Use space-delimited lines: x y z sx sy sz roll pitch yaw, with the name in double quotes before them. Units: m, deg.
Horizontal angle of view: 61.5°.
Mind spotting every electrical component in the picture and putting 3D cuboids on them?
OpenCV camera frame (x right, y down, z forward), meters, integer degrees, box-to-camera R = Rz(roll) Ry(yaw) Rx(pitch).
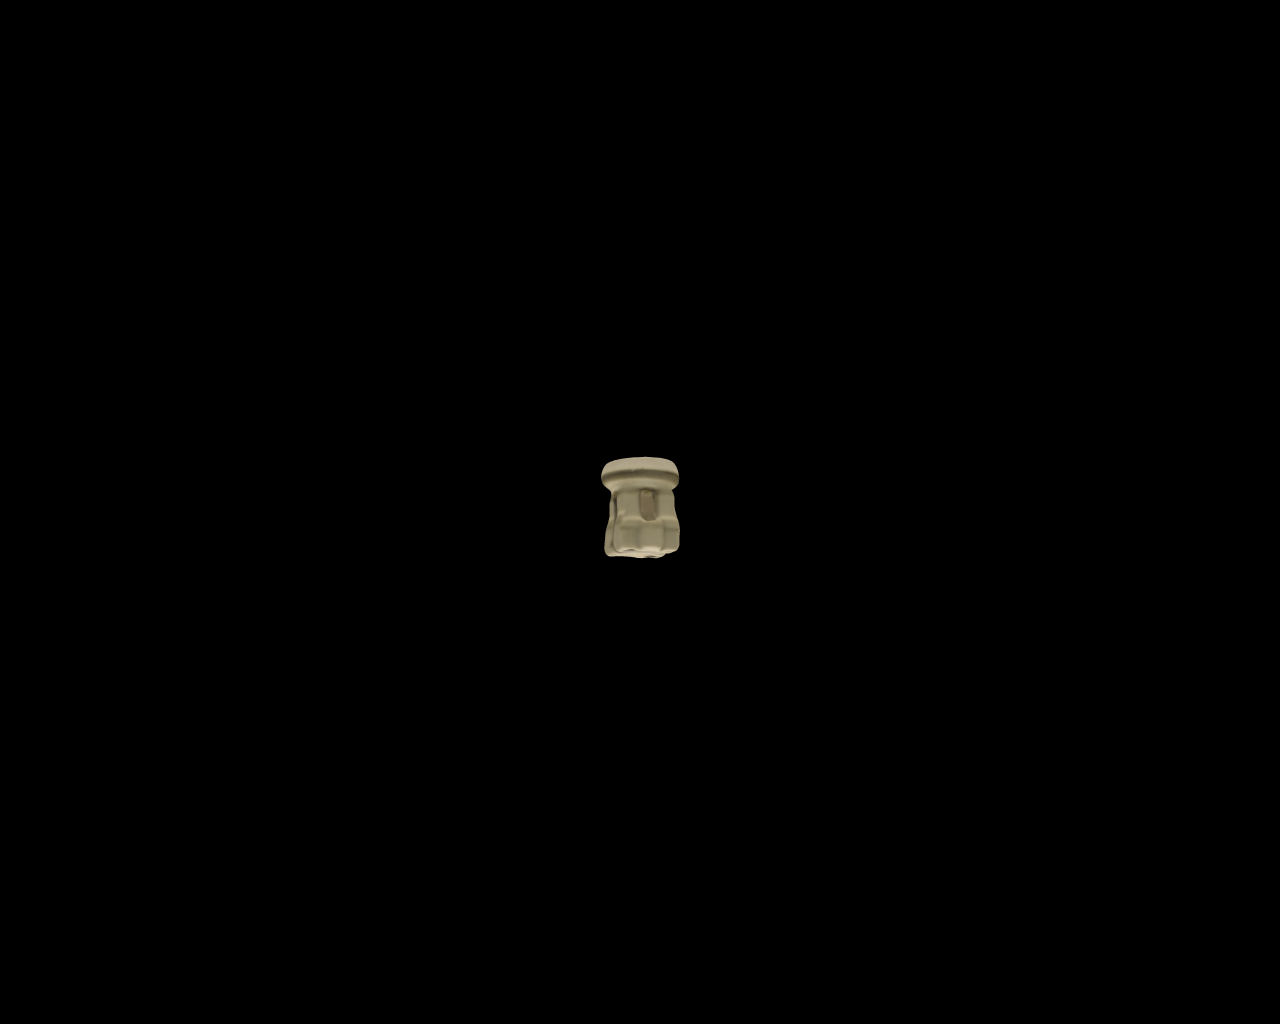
"electrical component" 0.001 -0.003 0.650 0.048 0.055 0.066 3 -10 -15
